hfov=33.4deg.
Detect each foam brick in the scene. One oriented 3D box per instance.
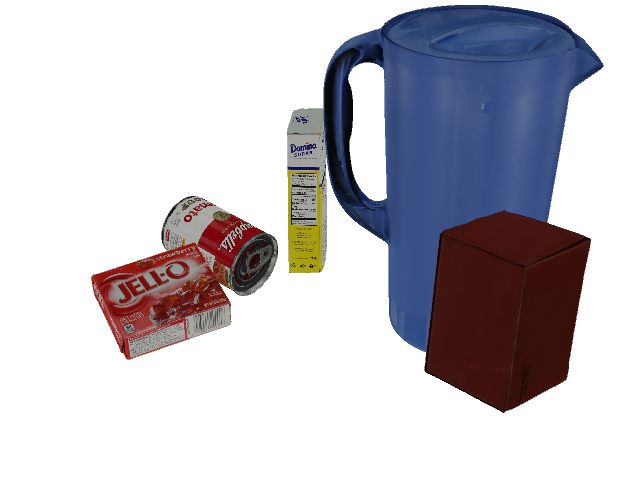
[{"bbox_3d":[0.088,0.032,0.510,0.052,0.078,0.051,-17,31,-40],"label":"foam brick"}]

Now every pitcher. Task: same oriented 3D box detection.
[{"bbox_3d":[0.096,-0.041,0.771,0.144,0.243,0.149,-20,34,-34],"label":"pitcher"}]

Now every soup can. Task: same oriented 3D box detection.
[{"bbox_3d":[-0.102,0.004,1.079,0.102,0.068,0.068,28,15,31],"label":"soup can"}]

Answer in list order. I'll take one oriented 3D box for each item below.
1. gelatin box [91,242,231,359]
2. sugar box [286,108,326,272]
[{"bbox_3d":[-0.123,0.045,0.825,0.089,0.030,0.073,-18,47,-20],"label":"gelatin box"},{"bbox_3d":[-0.016,-0.059,1.258,0.048,0.176,0.093,-1,24,4],"label":"sugar box"}]
